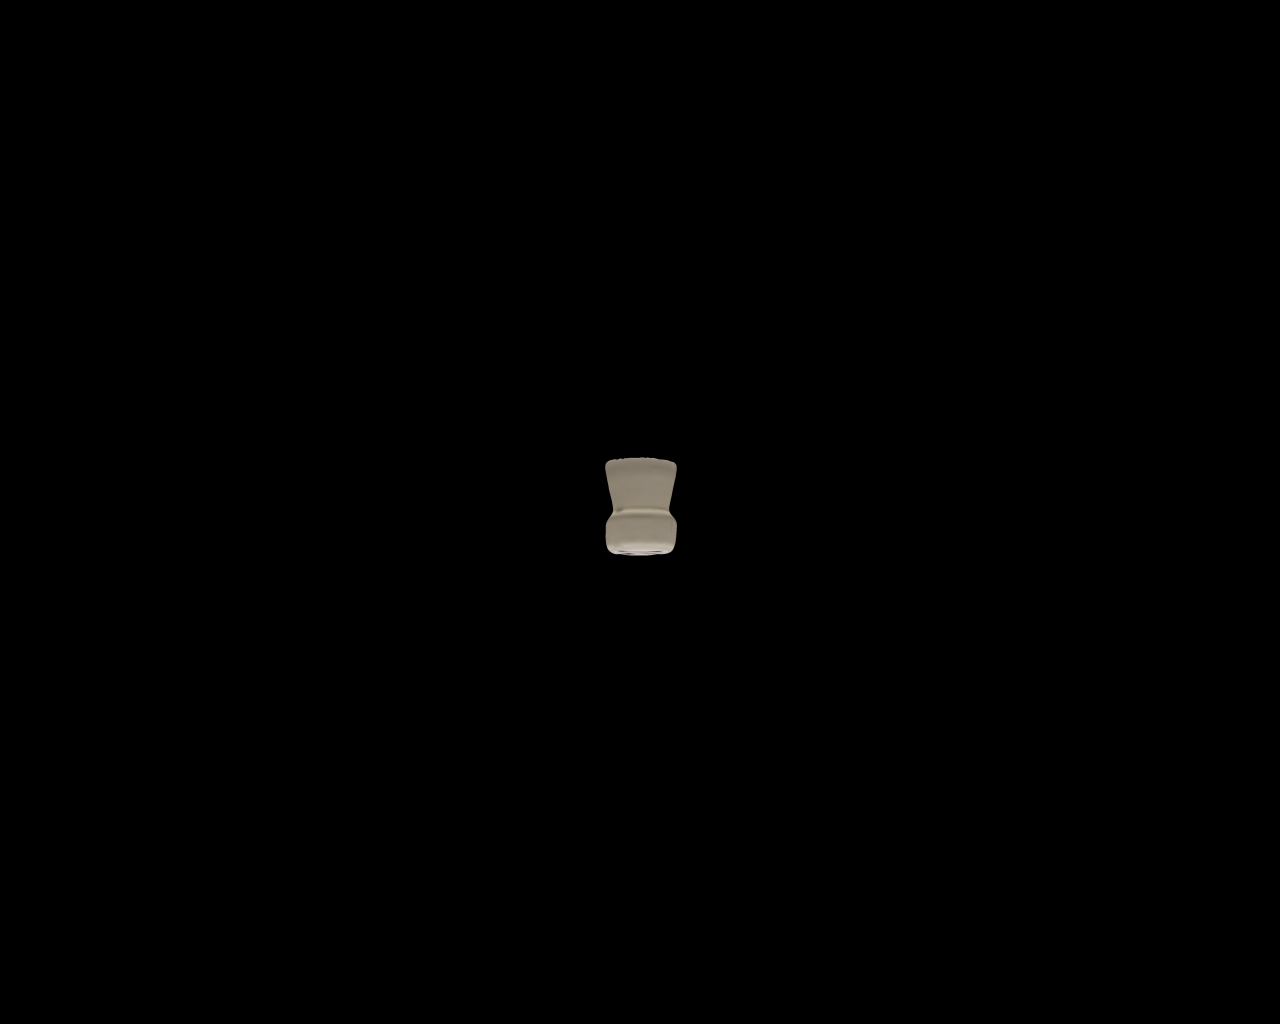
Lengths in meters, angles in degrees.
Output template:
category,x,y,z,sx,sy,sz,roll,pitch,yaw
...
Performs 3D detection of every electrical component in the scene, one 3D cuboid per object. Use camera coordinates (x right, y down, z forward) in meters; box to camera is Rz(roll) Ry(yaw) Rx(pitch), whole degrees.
category,x,y,z,sx,sy,sz,roll,pitch,yaw
electrical component,0.001,-0.003,0.650,0.045,0.055,0.045,0,-8,0
